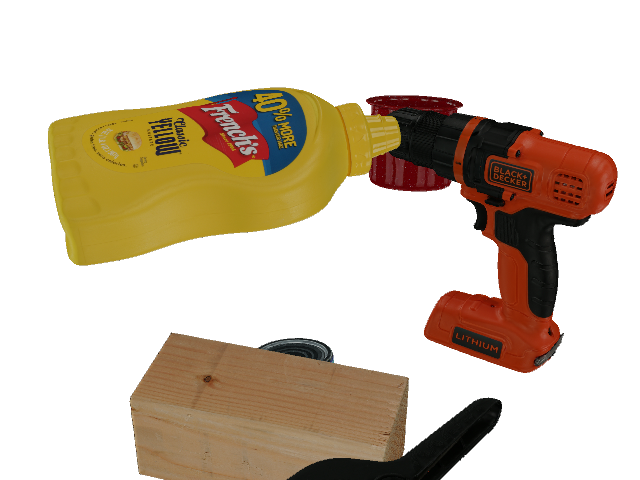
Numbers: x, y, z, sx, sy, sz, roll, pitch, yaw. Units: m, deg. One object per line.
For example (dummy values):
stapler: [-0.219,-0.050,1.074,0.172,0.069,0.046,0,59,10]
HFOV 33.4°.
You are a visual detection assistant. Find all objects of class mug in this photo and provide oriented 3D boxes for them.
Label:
mug: [0.101,-0.094,1.033,0.117,0.081,0.093,3,15,6]

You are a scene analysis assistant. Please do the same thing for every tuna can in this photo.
tuna can: [-0.028,0.129,1.068,0.086,0.034,0.086,-3,19,1]

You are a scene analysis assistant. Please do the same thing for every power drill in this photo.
power drill: [0.123,-0.003,0.815,0.185,0.188,0.057,19,35,30]

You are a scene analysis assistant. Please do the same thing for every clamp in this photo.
clamp: [0.049,0.163,0.680,0.210,0.036,0.164,-5,28,-3]

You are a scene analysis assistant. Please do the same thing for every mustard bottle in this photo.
mustard bottle: [-0.049,-0.044,0.589,0.191,0.058,0.096,-11,41,-10]

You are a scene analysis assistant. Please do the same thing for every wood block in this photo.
wood block: [-0.039,0.151,0.871,0.206,0.090,0.090,10,36,14]
